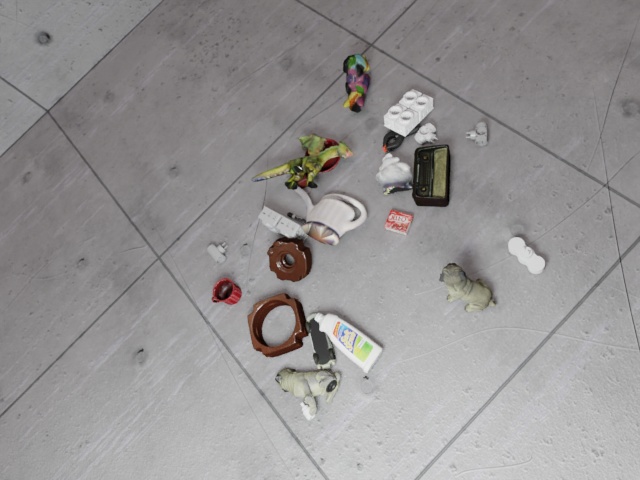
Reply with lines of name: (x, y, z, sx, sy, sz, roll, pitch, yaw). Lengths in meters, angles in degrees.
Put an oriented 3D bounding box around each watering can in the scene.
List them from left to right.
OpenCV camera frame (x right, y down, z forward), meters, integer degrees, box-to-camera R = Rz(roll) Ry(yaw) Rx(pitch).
watering can: (0.006, -0.100, 1.980, 0.349, 0.101, 0.229, 17, 55, 26)

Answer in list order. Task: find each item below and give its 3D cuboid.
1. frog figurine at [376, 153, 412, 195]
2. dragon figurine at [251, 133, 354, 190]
frog figurine: (0.278, -0.263, 1.958, 0.136, 0.122, 0.161, -18, 73, 34)
dragon figurine: (-0.068, -0.332, 2.083, 0.410, 0.119, 0.248, 2, 51, 20)
